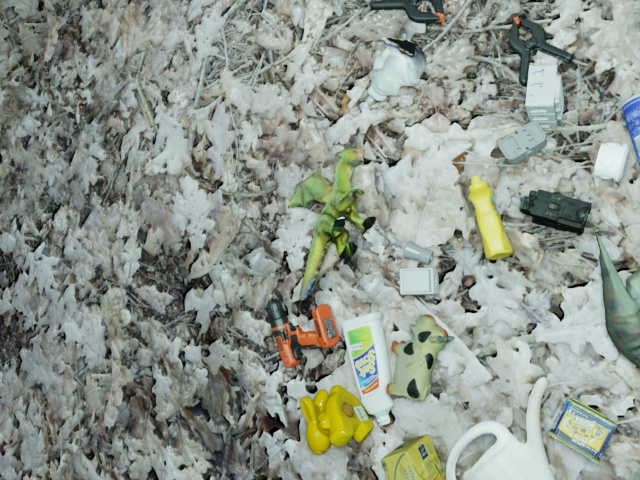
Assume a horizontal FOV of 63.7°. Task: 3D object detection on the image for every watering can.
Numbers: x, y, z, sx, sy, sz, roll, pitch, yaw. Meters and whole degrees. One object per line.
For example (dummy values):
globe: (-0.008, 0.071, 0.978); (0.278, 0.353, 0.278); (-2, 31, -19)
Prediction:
watering can: (0.400, 0.455, 1.030); (0.227, 0.104, 0.342); (47, 118, 26)

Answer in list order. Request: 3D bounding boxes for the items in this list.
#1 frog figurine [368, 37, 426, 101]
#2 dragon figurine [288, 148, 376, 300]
frog figurine: (0.197, -0.431, 1.330); (0.138, 0.125, 0.156); (31, 132, 19)
dragon figurine: (0.004, -0.068, 1.359); (0.408, 0.121, 0.246); (-54, 47, 6)
